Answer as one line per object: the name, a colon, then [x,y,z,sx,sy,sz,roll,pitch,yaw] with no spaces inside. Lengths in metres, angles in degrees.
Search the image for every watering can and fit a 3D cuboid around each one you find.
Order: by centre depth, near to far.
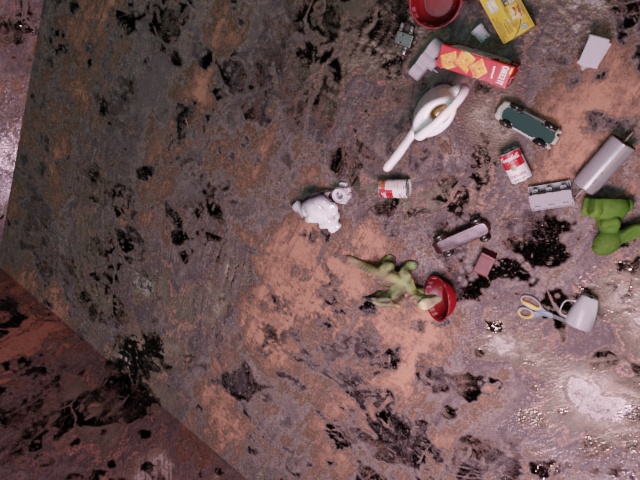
watering can: [0.324,-0.367,1.601,0.103,0.229,0.342,40,122,-13]

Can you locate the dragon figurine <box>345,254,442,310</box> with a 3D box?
dragon figurine: [0.230,0.154,1.806,0.411,0.246,0.120,13,114,24]

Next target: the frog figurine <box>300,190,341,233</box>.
frog figurine: [0.006,-0.096,1.911,0.137,0.123,0.160,-22,86,11]
